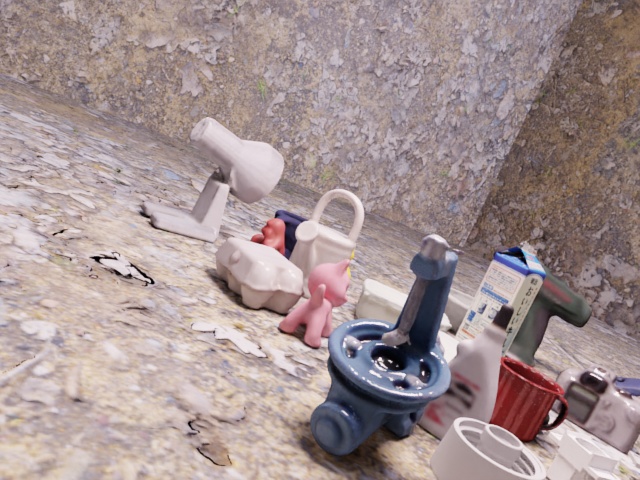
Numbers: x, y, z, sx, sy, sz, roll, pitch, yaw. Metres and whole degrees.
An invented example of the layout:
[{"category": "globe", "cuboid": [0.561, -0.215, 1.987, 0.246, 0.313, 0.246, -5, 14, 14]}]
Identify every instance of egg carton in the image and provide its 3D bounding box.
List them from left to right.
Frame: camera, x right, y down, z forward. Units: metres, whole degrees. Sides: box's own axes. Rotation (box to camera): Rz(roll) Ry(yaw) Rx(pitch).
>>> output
[{"category": "egg carton", "cuboid": [-0.095, 0.051, 0.866, 0.108, 0.069, 0.149, 16, 12, -39]}]

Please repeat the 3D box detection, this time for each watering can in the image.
[{"category": "watering can", "cuboid": [0.011, 0.005, 1.003, 0.101, 0.194, 0.173, 24, 9, 3]}]

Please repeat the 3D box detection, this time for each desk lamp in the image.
[{"category": "desk lamp", "cuboid": [-0.193, -0.108, 1.073, 0.204, 0.213, 0.117, 16, 12, -40]}]

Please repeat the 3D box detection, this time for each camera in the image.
[{"category": "camera", "cuboid": [0.481, 0.269, 0.973, 0.142, 0.101, 0.137, 30, 11, 34]}]

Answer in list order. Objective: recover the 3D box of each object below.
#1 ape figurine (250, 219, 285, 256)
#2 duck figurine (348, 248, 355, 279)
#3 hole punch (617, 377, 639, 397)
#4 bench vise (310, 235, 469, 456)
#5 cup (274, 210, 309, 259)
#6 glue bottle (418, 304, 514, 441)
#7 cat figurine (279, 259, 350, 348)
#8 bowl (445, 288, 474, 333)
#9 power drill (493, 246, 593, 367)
[{"category": "ape figurine", "cuboid": [-0.095, 0.002, 1.074, 0.076, 0.092, 0.077, 22, 9, -11]}, {"category": "duck figurine", "cuboid": [0.041, 0.040, 1.220, 0.077, 0.086, 0.105, 28, 10, 23]}, {"category": "hole punch", "cuboid": [0.586, 0.296, 1.117, 0.100, 0.091, 0.109, 28, 10, 26]}, {"category": "bench vise", "cuboid": [0.082, 0.095, 0.581, 0.121, 0.220, 0.208, 25, 9, 11]}, {"category": "cup", "cuboid": [-0.069, -0.004, 1.162, 0.091, 0.095, 0.118, 28, 10, 25]}, {"category": "glue bottle", "cuboid": [0.176, 0.150, 0.652, 0.078, 0.173, 0.037, 28, 10, 24]}, {"category": "cat figurine", "cuboid": [0.005, 0.077, 0.813, 0.067, 0.118, 0.128, 25, 9, 9]}, {"category": "bowl", "cuboid": [0.317, 0.168, 1.225, 0.167, 0.075, 0.167, 23, 9, -4]}, {"category": "power drill", "cuboid": [0.435, 0.149, 1.209, 0.229, 0.208, 0.076, 27, 10, 20]}]
